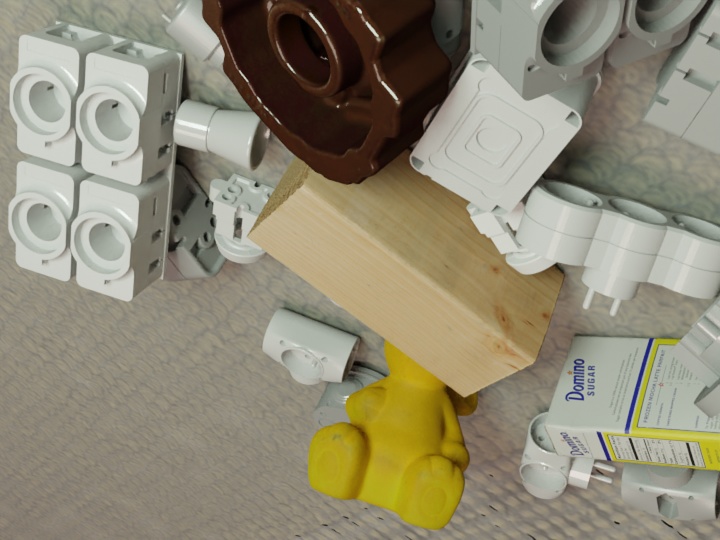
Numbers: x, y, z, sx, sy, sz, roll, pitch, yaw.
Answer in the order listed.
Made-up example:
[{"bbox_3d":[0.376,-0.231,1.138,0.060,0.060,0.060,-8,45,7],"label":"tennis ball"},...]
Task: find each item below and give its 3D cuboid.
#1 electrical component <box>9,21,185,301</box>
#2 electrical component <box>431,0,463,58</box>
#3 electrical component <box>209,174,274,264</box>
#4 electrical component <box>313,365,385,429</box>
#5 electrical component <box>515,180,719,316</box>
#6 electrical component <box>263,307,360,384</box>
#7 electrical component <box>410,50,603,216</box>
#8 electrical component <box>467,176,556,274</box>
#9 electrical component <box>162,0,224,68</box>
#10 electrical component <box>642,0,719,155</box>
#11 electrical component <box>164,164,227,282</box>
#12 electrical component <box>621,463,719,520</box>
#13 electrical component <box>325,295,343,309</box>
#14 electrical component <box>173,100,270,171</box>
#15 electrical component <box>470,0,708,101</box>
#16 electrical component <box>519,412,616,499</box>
[{"bbox_3d":[-0.201,-0.079,0.809,0.105,0.060,0.186,17,117,13],"label":"electrical component"},{"bbox_3d":[0.040,-0.155,0.645,0.043,0.043,0.081,14,141,17],"label":"electrical component"},{"bbox_3d":[-0.091,-0.039,0.863,0.066,0.048,0.055,21,135,8],"label":"electrical component"},{"bbox_3d":[-0.001,0.130,1.002,0.080,0.051,0.080,17,142,14],"label":"electrical component"},{"bbox_3d":[0.168,-0.005,0.699,0.138,0.052,0.073,14,111,-5],"label":"electrical component"},{"bbox_3d":[-0.045,0.078,0.973,0.077,0.044,0.079,21,143,9],"label":"electrical component"},{"bbox_3d":[0.090,-0.098,0.672,0.078,0.057,0.113,30,143,-3],"label":"electrical component"},{"bbox_3d":[0.115,-0.031,0.747,0.066,0.048,0.055,-16,118,42],"label":"electrical component"},{"bbox_3d":[-0.094,-0.157,0.728,0.078,0.040,0.040,39,142,-15],"label":"electrical component"},{"bbox_3d":[0.204,-0.113,0.590,0.056,0.050,0.089,25,143,3],"label":"electrical component"},{"bbox_3d":[-0.158,-0.037,0.897,0.059,0.053,0.095,-6,132,36],"label":"electrical component"},{"bbox_3d":[0.259,0.169,0.896,0.077,0.043,0.079,5,137,27],"label":"electrical component"},{"bbox_3d":[0.000,0.000,0.854,0.048,0.048,0.062,33,137,-7],"label":"electrical component"},{"bbox_3d":[-0.104,-0.102,0.792,0.065,0.044,0.044,16,142,9],"label":"electrical component"},{"bbox_3d":[0.116,-0.179,0.509,0.060,0.105,0.186,56,161,38],"label":"electrical component"},{"bbox_3d":[0.183,0.168,0.940,0.079,0.044,0.077,15,141,15],"label":"electrical component"}]
